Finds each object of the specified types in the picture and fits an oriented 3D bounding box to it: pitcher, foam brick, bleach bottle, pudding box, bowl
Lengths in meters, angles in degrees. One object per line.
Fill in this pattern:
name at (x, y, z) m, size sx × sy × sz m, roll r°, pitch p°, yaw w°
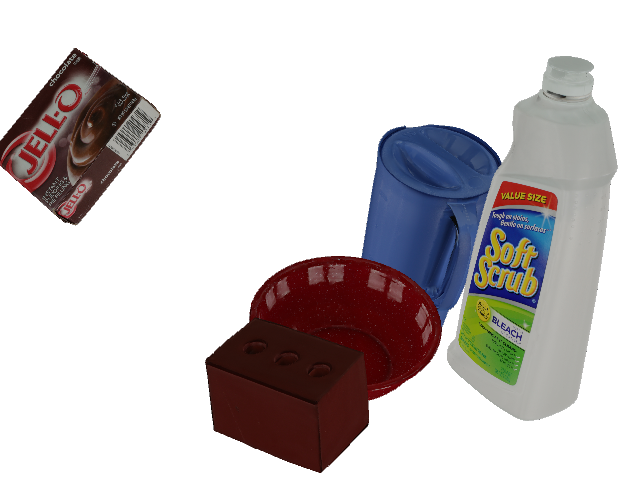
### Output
pitcher at (0.111, 0.007, 1.177) m, size 0.145 × 0.243 × 0.149 m, roll 25°, pitch 42°, yaw 16°
foam brick at (-0.019, 0.087, 0.608) m, size 0.078 × 0.051 × 0.052 m, roll 15°, pitch 33°, yaw 28°
bleach bottle at (0.146, -0.004, 0.725) m, size 0.068 × 0.251 × 0.103 m, roll -16°, pitch 35°, yaw -28°
pudding box at (-0.192, -0.082, 0.834) m, size 0.090 × 0.113 × 0.039 m, roll 37°, pitch -5°, yaw 29°
bowl at (0.020, 0.085, 0.908) m, size 0.162 × 0.055 × 0.162 m, roll 2°, pitch 40°, yaw -2°
